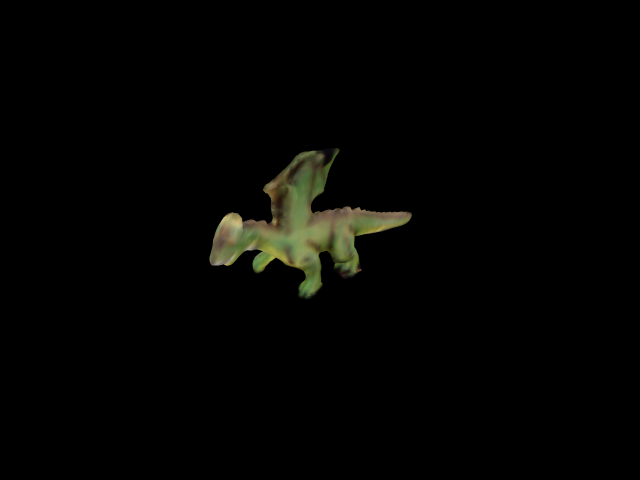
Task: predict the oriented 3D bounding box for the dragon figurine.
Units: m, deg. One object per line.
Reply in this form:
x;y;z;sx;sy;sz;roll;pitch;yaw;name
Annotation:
0.003;-0.043;0.850;0.414;0.237;0.124;-28;51;-25;dragon figurine
